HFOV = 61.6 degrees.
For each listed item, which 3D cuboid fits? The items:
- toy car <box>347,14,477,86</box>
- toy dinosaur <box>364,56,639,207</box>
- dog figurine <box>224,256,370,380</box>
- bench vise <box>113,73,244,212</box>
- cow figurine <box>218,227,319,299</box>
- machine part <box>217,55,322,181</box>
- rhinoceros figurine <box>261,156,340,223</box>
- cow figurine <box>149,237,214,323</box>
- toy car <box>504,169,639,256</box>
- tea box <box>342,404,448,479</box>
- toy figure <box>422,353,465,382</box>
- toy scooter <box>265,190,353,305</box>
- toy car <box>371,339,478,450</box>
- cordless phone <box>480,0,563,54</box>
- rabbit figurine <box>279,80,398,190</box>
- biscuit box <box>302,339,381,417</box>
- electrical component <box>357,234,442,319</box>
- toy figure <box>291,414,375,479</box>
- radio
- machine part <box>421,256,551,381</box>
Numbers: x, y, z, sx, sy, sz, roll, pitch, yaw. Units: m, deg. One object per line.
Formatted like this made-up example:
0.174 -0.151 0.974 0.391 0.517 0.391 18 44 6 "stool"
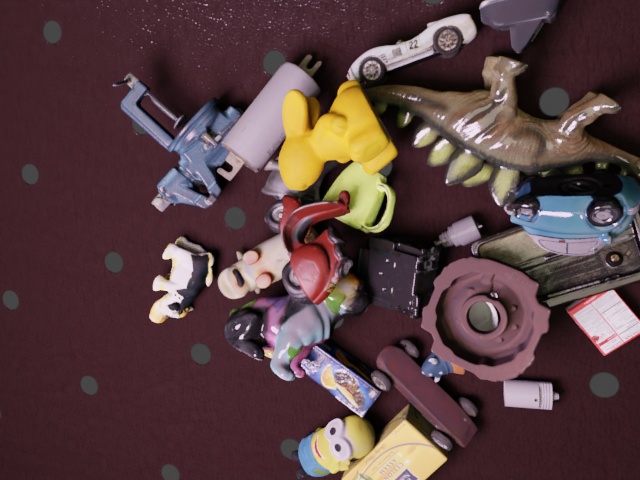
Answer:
0.136 -0.283 0.815 0.202 0.073 0.056 -16 98 17 "toy car"
0.249 -0.166 0.790 0.472 0.105 0.198 26 109 15 "toy dinosaur"
-0.030 0.103 0.865 0.192 0.108 0.219 28 83 21 "dog figurine"
-0.245 -0.172 0.906 0.240 0.129 0.223 43 100 -13 "bench vise"
-0.088 0.036 0.919 0.195 0.127 0.085 -29 92 4 "cow figurine"
-0.078 -0.196 0.862 0.079 0.079 0.243 37 86 7 "machine part"
-0.032 -0.104 0.898 0.112 0.073 0.190 39 106 -5 "rhinoceros figurine"
-0.252 0.087 0.992 0.098 0.068 0.167 22 105 5 "cow figurine"
0.333 -0.029 0.712 0.162 0.109 0.102 -2 119 25 "toy car"
0.130 0.381 0.931 0.098 0.068 0.169 41 106 6 "tea box"
0.239 0.189 0.867 0.155 0.058 0.064 -12 101 8 "toy figure"
-0.002 -0.002 0.793 0.135 0.075 0.184 -27 64 17 "toy scooter"
0.175 0.257 0.895 0.202 0.053 0.089 44 64 3 "toy car"
0.237 -0.345 0.739 0.184 0.146 0.088 40 119 6 "cordless phone"
0.005 -0.148 0.788 0.173 0.122 0.162 -34 85 18 "rabbit figurine"
0.013 0.216 0.939 0.203 0.063 0.059 34 104 8 "biscuit box"
0.120 0.053 0.859 0.134 0.058 0.114 14 102 45 "electrical component"
0.021 0.361 0.943 0.082 0.089 0.180 53 131 13 "toy figure"
0.355 0.027 0.794 0.230 0.073 0.131 -22 82 21 "radio"
0.237 0.109 0.773 0.180 0.056 0.179 2 95 22 "machine part"
